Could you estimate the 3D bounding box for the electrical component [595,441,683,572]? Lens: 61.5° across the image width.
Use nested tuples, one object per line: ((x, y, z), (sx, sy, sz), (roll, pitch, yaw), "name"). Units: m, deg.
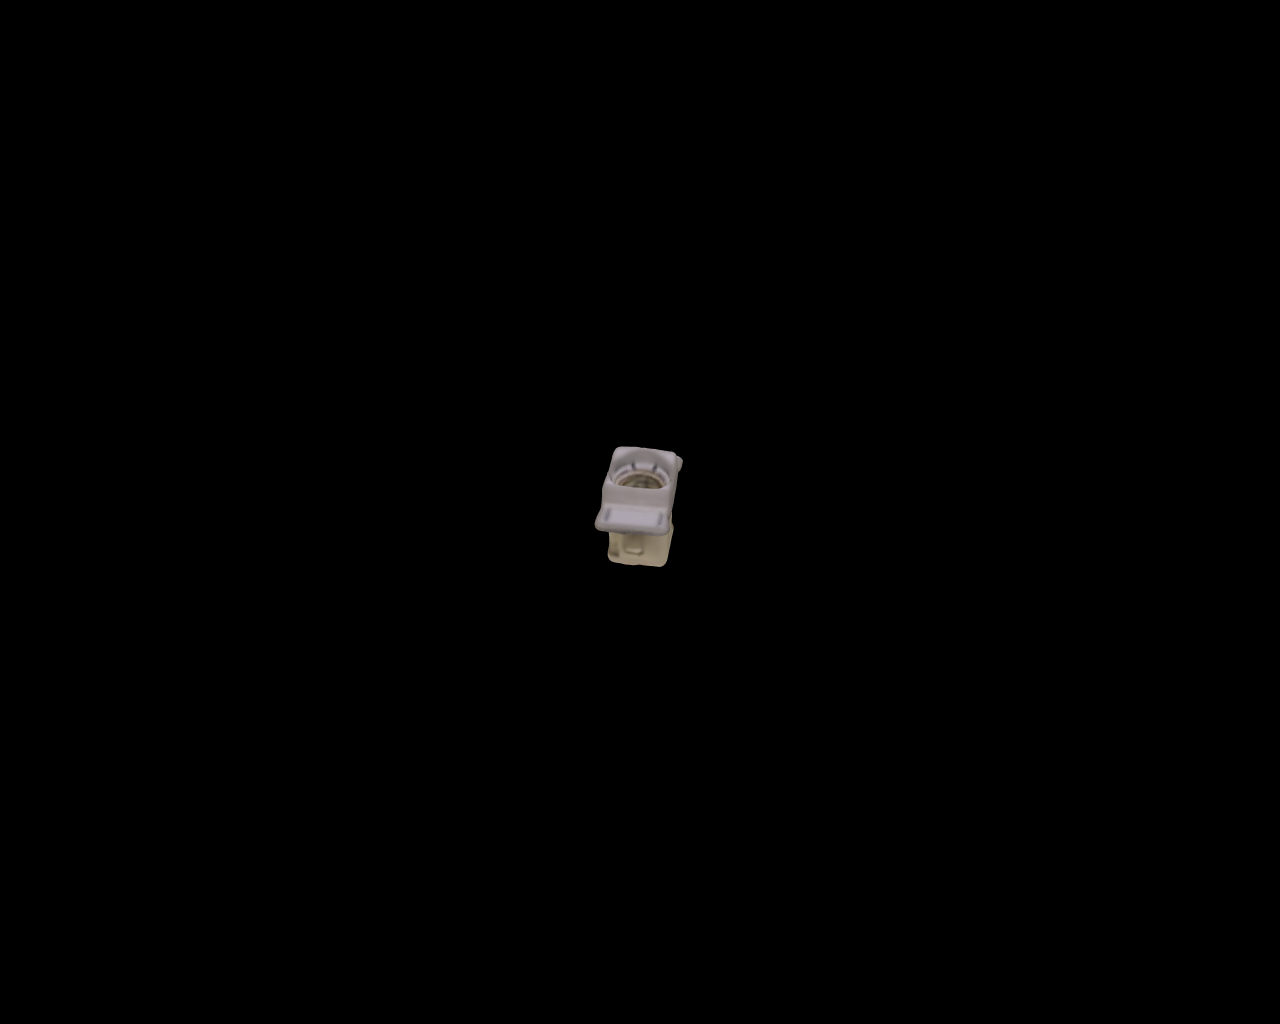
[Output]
((0.001, -0.003, 0.650), (0.042, 0.063, 0.081), (6, 37, 8), "electrical component")
